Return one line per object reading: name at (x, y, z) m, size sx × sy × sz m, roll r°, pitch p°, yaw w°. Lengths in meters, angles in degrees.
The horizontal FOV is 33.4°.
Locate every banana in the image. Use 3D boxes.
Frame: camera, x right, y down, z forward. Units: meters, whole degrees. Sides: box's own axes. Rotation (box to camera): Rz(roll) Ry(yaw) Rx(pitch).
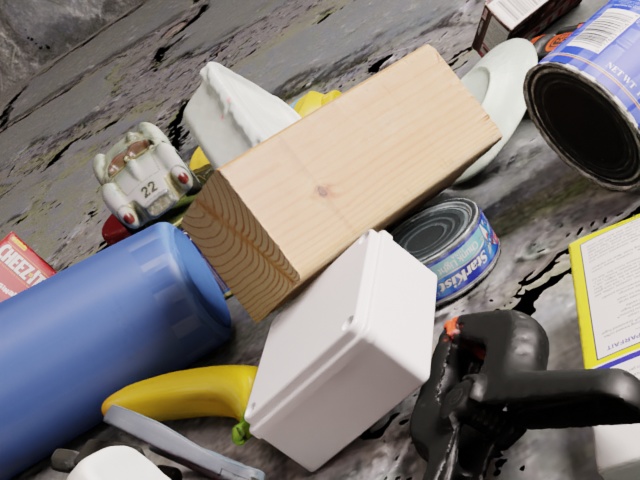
banana at (-0.081, 0.108, 0.731) m, size 0.069 × 0.037 × 0.198 m, roll -12°, pitch 2°, yaw -36°

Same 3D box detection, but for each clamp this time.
clamp at (0.088, 0.083, 0.527) m, size 0.165 × 0.036 × 0.210 m, roll -49°, pitch 11°, yaw 24°

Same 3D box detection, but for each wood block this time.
wood block at (0.018, -0.043, 0.748) m, size 0.205 × 0.091 × 0.090 m, roll -34°, pitch -7°, yaw -32°

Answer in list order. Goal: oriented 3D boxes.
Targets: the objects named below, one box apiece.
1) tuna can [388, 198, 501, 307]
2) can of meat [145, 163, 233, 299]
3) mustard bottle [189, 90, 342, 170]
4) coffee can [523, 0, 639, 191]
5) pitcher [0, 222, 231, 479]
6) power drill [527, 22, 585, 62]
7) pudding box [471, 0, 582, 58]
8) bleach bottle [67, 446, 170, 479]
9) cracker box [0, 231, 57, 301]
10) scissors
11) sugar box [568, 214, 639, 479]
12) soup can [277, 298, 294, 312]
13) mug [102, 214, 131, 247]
tuna can at (0.078, 0.009, 0.729) m, size 0.086 × 0.033 × 0.086 m, roll -28°, pitch 21°, yaw 12°
can of meat at (-0.098, -0.005, 0.933) m, size 0.058 × 0.084 × 0.102 m, roll -20°, pitch 27°, yaw 32°
mustard bottle at (-0.039, -0.102, 1.074) m, size 0.192 × 0.058 × 0.096 m, roll -23°, pitch 22°, yaw 27°
coffee can at (0.217, -0.115, 0.692) m, size 0.140 × 0.102 × 0.103 m, roll -41°, pitch 24°, yaw -14°
pitcher at (-0.196, 0.087, 0.850) m, size 0.243 × 0.145 × 0.149 m, roll -29°, pitch 45°, yaw 4°
power drill at (0.235, -0.179, 0.856) m, size 0.187 × 0.057 × 0.185 m, roll -45°, pitch 24°, yaw -18°
pudding box at (0.192, -0.211, 0.947) m, size 0.113 × 0.039 × 0.090 m, roll -37°, pitch -12°, yaw -8°
bleach bottle at (-0.171, 0.225, 0.561) m, size 0.251 × 0.068 × 0.102 m, roll -50°, pitch -5°, yaw 1°
cracker box at (-0.361, 0.109, 1.036) m, size 0.213 × 0.072 × 0.164 m, roll -51°, pitch 7°, yaw -33°
scissors at (-0.061, 0.130, 0.622) m, size 0.202 × 0.096 × 0.016 m, roll -1°, pitch 59°, yaw 57°
sugar box at (0.175, 0.047, 0.511) m, size 0.093 × 0.048 × 0.176 m, roll -25°, pitch 29°, yaw 23°
soup can at (-0.005, 0.001, 0.817) m, size 0.069 × 0.068 × 0.102 m, roll -12°, pitch 32°, yaw 43°
mug at (-0.153, -0.003, 1.006) m, size 0.093 × 0.081 × 0.117 m, roll -38°, pitch 23°, yaw -7°
